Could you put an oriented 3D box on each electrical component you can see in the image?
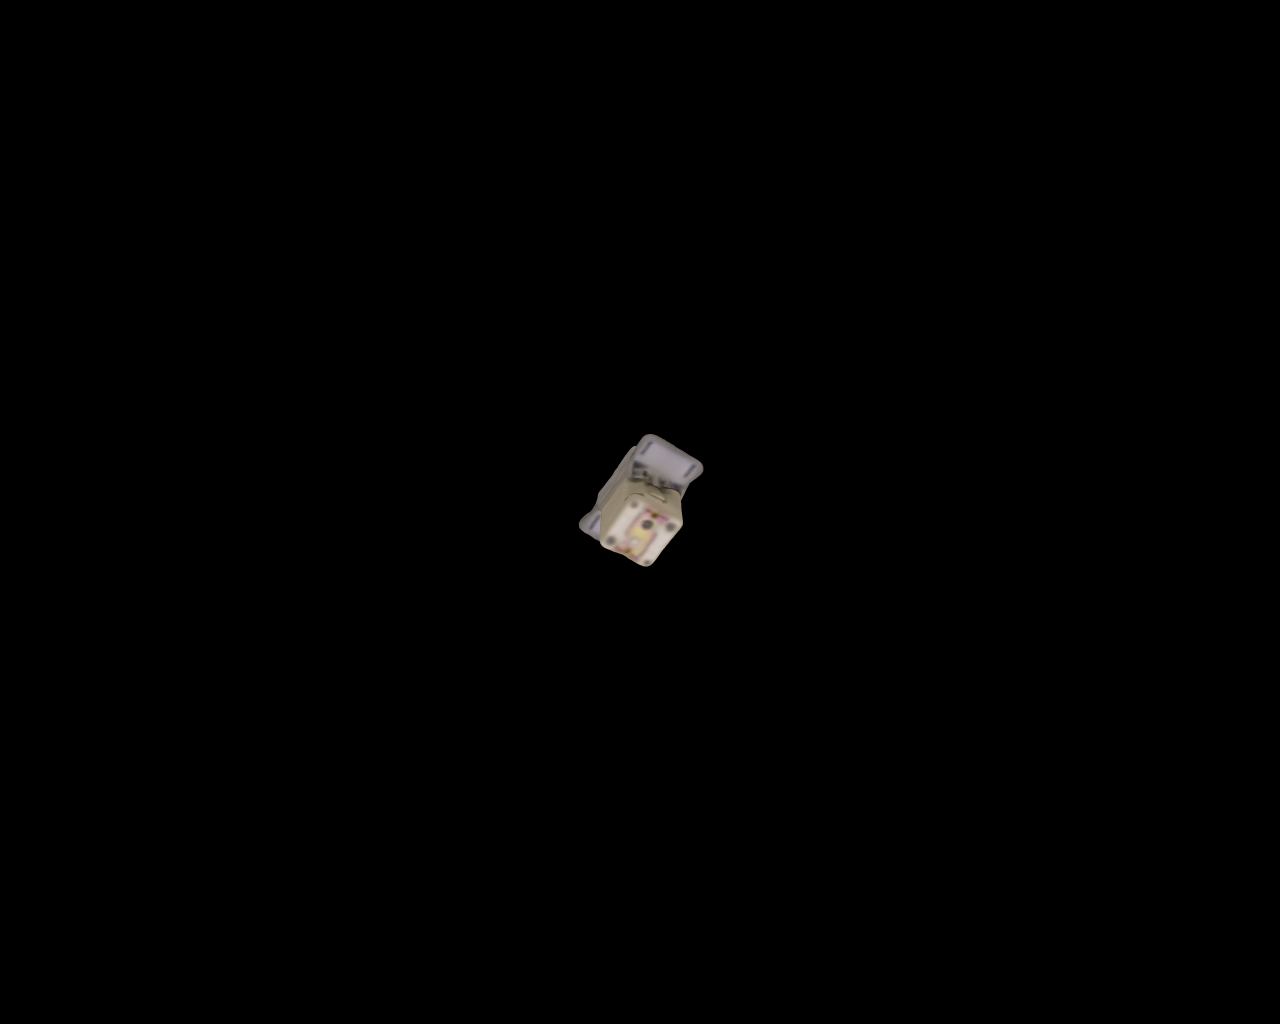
[{"bbox_3d":[0.001,-0.003,0.650,0.042,0.081,0.064,28,28,-16],"label":"electrical component"}]
